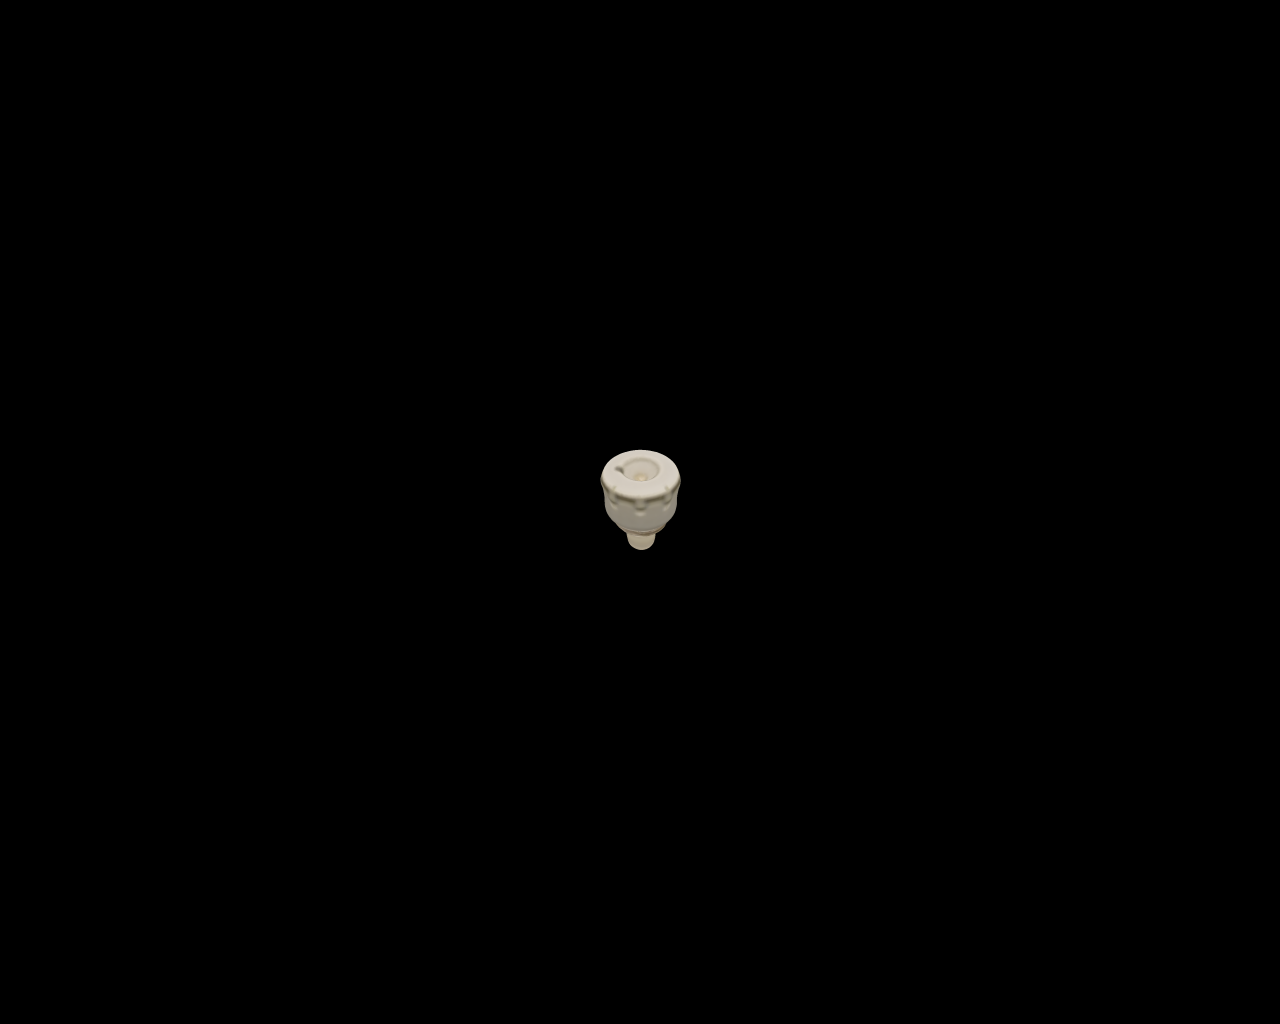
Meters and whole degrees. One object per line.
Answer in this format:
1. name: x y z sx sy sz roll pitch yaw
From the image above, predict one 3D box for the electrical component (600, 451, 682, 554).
1. electrical component: 0.001 -0.003 0.650 0.048 0.062 0.048 0 40 0
